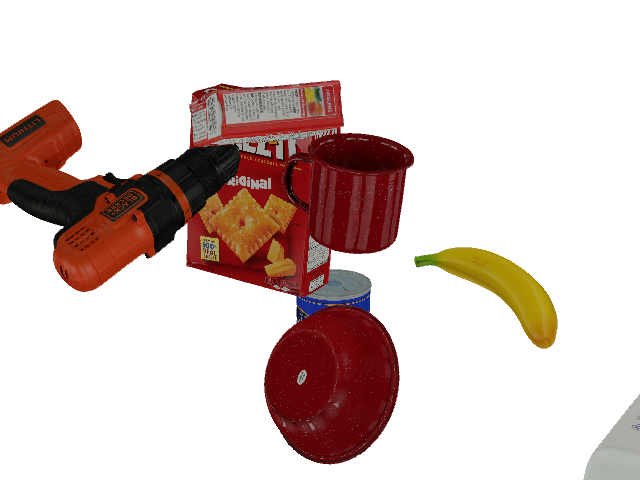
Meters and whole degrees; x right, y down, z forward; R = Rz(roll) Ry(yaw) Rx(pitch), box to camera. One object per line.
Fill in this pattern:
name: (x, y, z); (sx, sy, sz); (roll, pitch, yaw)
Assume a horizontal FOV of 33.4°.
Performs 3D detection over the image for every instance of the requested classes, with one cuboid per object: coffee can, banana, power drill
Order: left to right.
power drill: (-0.184, -0.054, 0.893); (0.188, 0.057, 0.184); (28, 53, 34)
coffee can: (0.018, 0.122, 1.461); (0.103, 0.140, 0.103); (0, 18, 0)
banana: (0.179, 0.049, 1.061); (0.069, 0.037, 0.198); (-33, 36, -18)

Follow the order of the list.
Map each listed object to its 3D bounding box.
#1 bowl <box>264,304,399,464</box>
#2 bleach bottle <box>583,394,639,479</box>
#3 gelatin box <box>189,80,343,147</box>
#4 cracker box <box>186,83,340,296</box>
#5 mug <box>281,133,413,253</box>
bowl: (-0.003, 0.138, 1.056); (0.162, 0.162, 0.055); (0, -14, 40)
bleach bottle: (0.248, 0.102, 0.628); (0.103, 0.068, 0.250); (18, 30, 32)
gelatin box: (-0.034, -0.075, 0.636); (0.073, 0.030, 0.089); (-7, 3, -16)
cracker box: (-0.069, -0.057, 1.219); (0.164, 0.214, 0.072); (15, 24, 25)
mug: (0.020, -0.043, 0.943); (0.117, 0.081, 0.093); (13, 27, 14)
